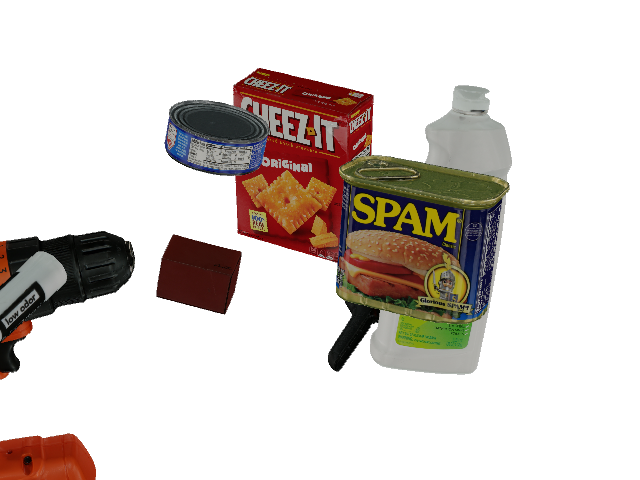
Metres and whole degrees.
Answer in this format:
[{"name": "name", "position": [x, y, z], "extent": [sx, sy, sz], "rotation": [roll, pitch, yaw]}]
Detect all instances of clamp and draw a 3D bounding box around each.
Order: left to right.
[{"name": "clamp", "position": [0.076, 0.079, 1.186], "extent": [0.120, 0.171, 0.039], "rotation": [7, -42, 2]}]

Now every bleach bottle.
[{"name": "bleach bottle", "position": [0.107, -0.010, 0.934], "extent": [0.102, 0.251, 0.068], "rotation": [6, 19, 0]}]

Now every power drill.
[{"name": "power drill", "position": [-0.200, 0.088, 0.691], "extent": [0.184, 0.188, 0.057], "rotation": [-11, 27, -9]}]

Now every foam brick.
[{"name": "foam brick", "position": [-0.129, 0.036, 1.130], "extent": [0.078, 0.051, 0.053], "rotation": [15, 31, 2]}]

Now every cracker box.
[{"name": "cracker box", "position": [-0.024, -0.090, 1.329], "extent": [0.164, 0.214, 0.072], "rotation": [17, 36, 24]}]

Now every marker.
[{"name": "marker", "position": [-0.152, 0.048, 0.446], "extent": [0.020, 0.020, 0.121], "rotation": [0, 36, 38]}]

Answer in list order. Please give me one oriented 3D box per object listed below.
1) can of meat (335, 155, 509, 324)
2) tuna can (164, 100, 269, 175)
[{"name": "can of meat", "position": [0.060, 0.000, 0.665], "extent": [0.102, 0.084, 0.057], "rotation": [13, 23, 23]}, {"name": "tuna can", "position": [-0.088, -0.087, 0.903], "extent": [0.086, 0.034, 0.086], "rotation": [11, 26, -6]}]
